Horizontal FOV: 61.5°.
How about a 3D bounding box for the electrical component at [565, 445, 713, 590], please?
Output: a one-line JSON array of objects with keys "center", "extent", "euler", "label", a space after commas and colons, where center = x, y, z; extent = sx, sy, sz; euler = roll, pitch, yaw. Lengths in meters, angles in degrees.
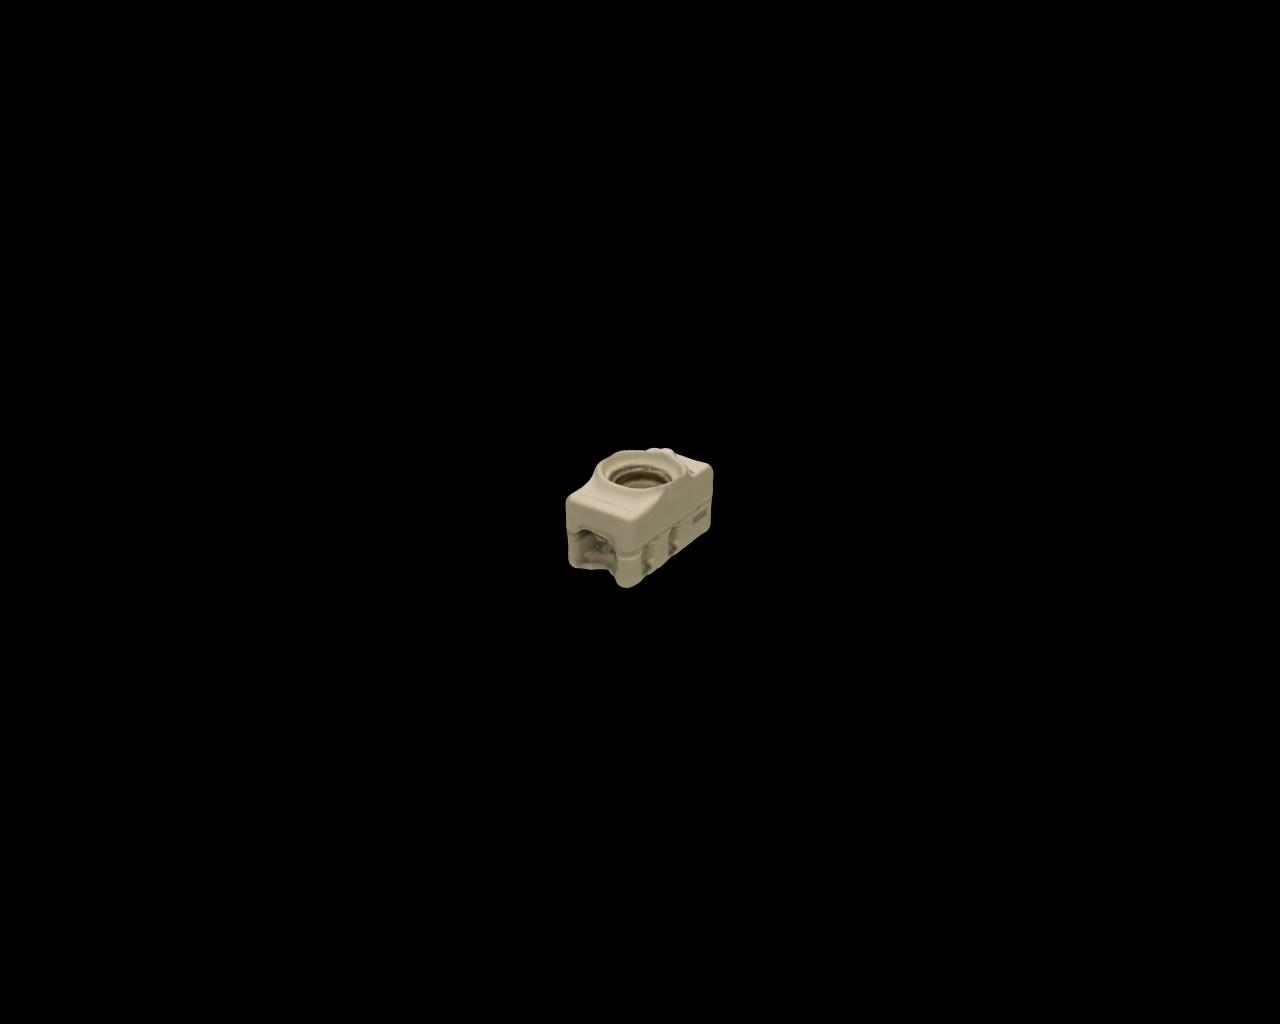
[{"center": [0.001, -0.003, 0.650], "extent": [0.050, 0.055, 0.090], "euler": [20, 35, 31], "label": "electrical component"}]
